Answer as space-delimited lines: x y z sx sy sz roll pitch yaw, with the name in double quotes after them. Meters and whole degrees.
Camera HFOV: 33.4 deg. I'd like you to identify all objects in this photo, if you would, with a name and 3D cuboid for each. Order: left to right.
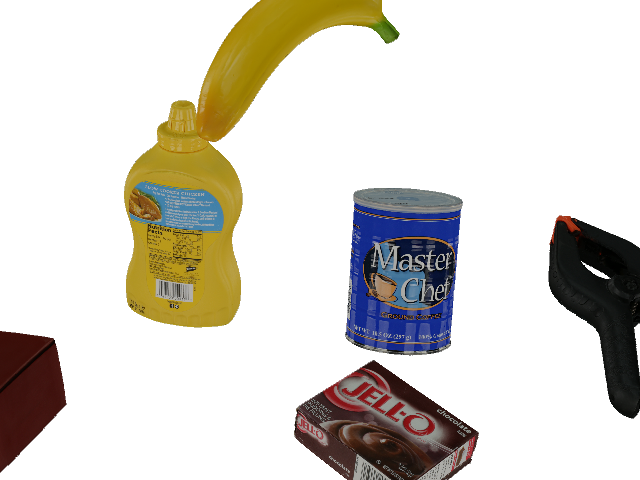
-0.206 0.100 0.673 0.053 0.051 0.078 6 29 22 "foam brick"
-0.113 -0.023 0.879 0.096 0.192 0.058 9 30 10 "mustard bottle"
-0.016 -0.133 0.702 0.197 0.069 0.037 -34 14 -36 "banana"
0.050 0.149 0.821 0.114 0.039 0.089 34 43 31 "pudding box"
0.078 0.027 1.014 0.103 0.140 0.103 3 11 -1 "coffee can"
0.221 0.045 0.735 0.120 0.039 0.171 -3 45 -19 "clamp"
